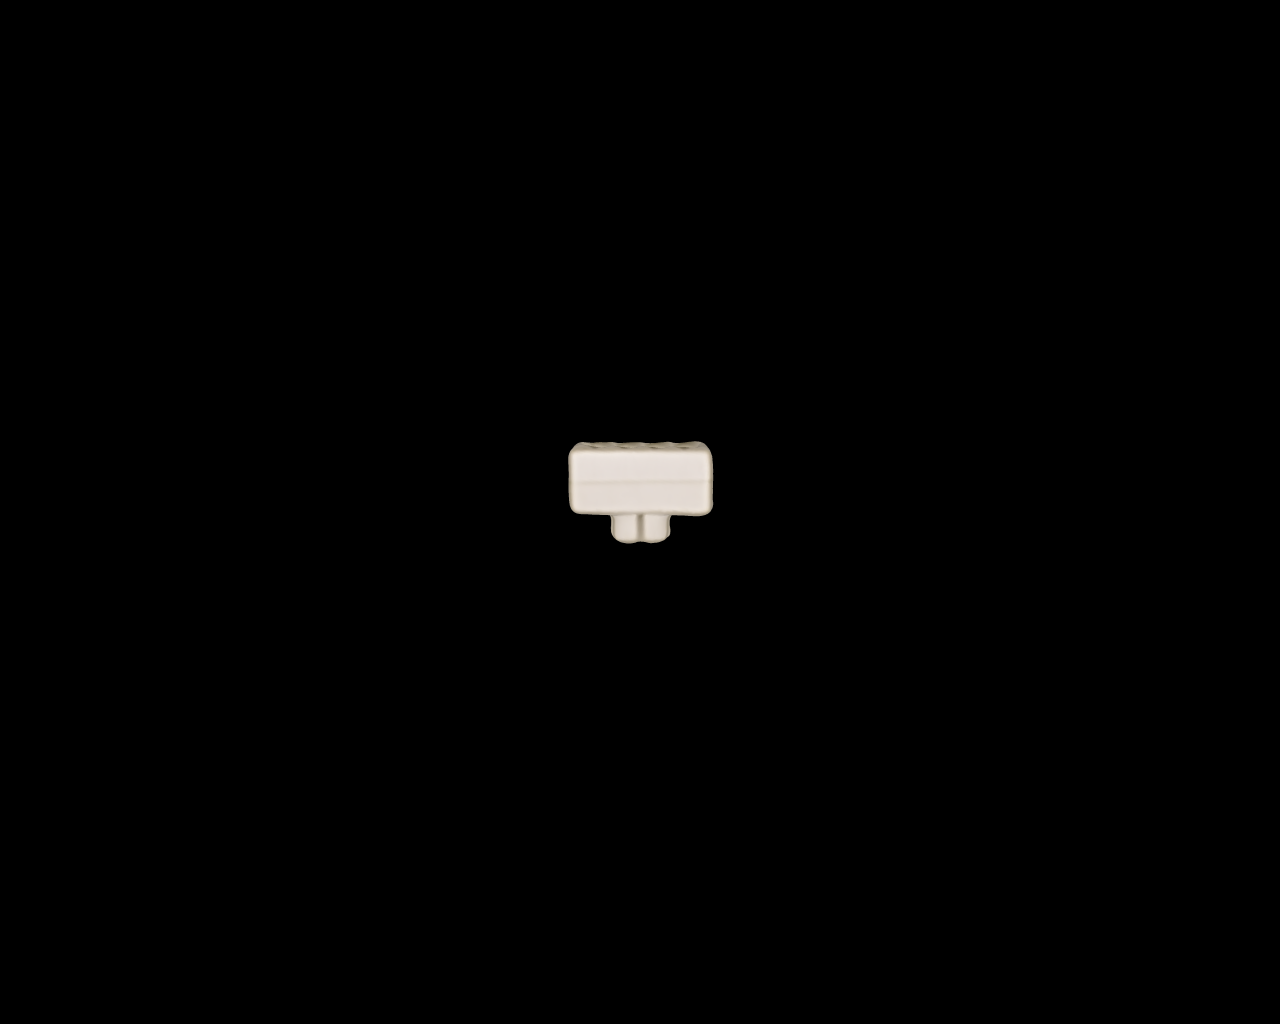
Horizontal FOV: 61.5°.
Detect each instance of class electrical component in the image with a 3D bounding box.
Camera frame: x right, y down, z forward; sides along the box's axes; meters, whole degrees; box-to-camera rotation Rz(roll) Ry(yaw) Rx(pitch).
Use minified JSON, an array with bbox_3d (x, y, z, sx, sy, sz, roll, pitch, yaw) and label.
[{"bbox_3d":[0.001,-0.003,0.650,0.083,0.075,0.047,0,9,0],"label":"electrical component"}]
